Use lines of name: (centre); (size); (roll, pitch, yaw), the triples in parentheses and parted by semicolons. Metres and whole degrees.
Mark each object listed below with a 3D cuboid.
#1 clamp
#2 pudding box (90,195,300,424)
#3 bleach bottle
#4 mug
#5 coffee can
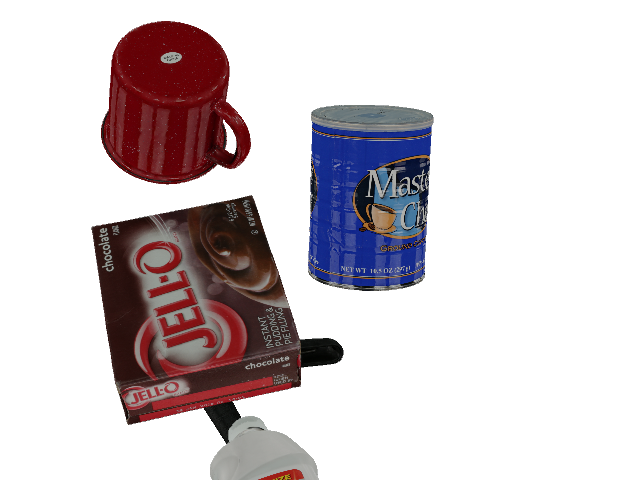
clamp: (-0.094, 0.112, 0.982); (0.210, 0.036, 0.164); (20, 37, 31)
pudding box: (-0.066, 0.033, 0.549); (0.090, 0.039, 0.113); (-11, 45, -10)
bleach bottle: (-0.035, 0.210, 0.717); (0.102, 0.068, 0.251); (-10, 32, -10)
mug: (-0.099, -0.094, 0.759); (0.117, 0.093, 0.082); (35, -34, 13)
coffee can: (0.042, -0.039, 0.910); (0.103, 0.140, 0.103); (1, 15, -1)
